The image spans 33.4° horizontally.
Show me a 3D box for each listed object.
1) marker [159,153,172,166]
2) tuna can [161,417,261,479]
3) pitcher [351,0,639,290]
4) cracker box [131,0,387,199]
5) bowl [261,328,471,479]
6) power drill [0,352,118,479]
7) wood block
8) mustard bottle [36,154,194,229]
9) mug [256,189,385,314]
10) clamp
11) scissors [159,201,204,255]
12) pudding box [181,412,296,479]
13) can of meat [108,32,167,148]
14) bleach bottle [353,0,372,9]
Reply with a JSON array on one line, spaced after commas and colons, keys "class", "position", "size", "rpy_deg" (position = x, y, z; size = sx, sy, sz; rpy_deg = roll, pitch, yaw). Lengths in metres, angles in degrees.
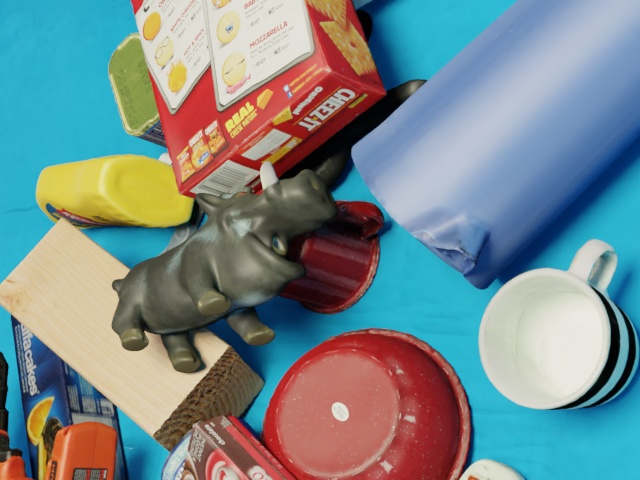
[{"class": "marker", "position": [-0.090, -0.051, 0.923], "size": [0.121, 0.020, 0.020], "rpy_deg": [20, 91, 29]}, {"class": "tuna can", "position": [-0.079, 0.179, 0.825], "size": [0.034, 0.086, 0.086], "rpy_deg": [40, 103, 39]}, {"class": "pitcher", "position": [0.145, -0.098, 0.704], "size": [0.243, 0.144, 0.149], "rpy_deg": [-44, 68, 17]}, {"class": "cracker box", "position": [-0.055, -0.156, 0.815], "size": [0.164, 0.072, 0.214], "rpy_deg": [-36, 57, 32]}, {"class": "bowl", "position": [0.021, 0.129, 0.748], "size": [0.162, 0.055, 0.162], "rpy_deg": [-10, 61, 19]}, {"class": "power drill", "position": [-0.252, 0.184, 0.901], "size": [0.188, 0.057, 0.184], "rpy_deg": [-2, 81, 41]}, {"class": "wood block", "position": [-0.158, 0.082, 0.876], "size": [0.206, 0.090, 0.090], "rpy_deg": [33, 77, 29]}, {"class": "mustard bottle", "position": [-0.202, -0.040, 0.968], "size": [0.192, 0.096, 0.058], "rpy_deg": [0, 78, 50]}, {"class": "mug", "position": [-0.005, 0.001, 0.815], "size": [0.117, 0.081, 0.093], "rpy_deg": [-25, 64, 31]}, {"class": "clamp", "position": [0.008, -0.102, 0.862], "size": [0.172, 0.039, 0.120], "rpy_deg": [-41, 44, 22]}, {"class": "scissors", "position": [-0.113, 0.011, 0.941], "size": [0.202, 0.016, 0.096], "rpy_deg": [-52, 54, 15]}, {"class": "pudding box", "position": [-0.060, 0.193, 0.753], "size": [0.090, 0.039, 0.114], "rpy_deg": [39, 129, 37]}, {"class": "can of meat", "position": [-0.135, -0.127, 0.950], "size": [0.058, 0.083, 0.102], "rpy_deg": [-37, 58, 26]}, {"class": "bleach bottle", "position": [-0.013, -0.209, 0.882], "size": [0.251, 0.068, 0.102], "rpy_deg": [-28, 42, 32]}]
